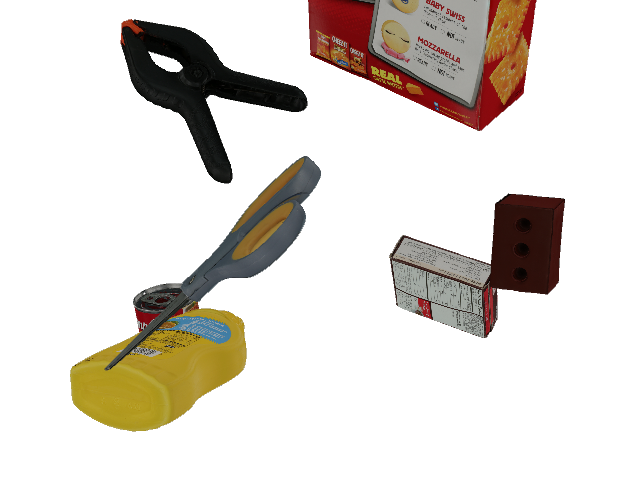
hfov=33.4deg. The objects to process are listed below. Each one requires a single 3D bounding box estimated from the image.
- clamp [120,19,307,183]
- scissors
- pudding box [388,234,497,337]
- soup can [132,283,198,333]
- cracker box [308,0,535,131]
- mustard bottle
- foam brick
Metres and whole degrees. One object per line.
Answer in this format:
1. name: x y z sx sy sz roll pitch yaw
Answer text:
1. clamp: -0.097 -0.137 0.925 0.120 0.171 0.039 -36 -12 -34
2. scissors: -0.070 0.029 0.660 0.016 0.202 0.096 40 9 -18
3. pudding box: 0.133 0.050 1.145 0.114 0.039 0.090 18 -36 24
4. soup can: -0.159 0.105 1.147 0.068 0.102 0.068 -6 22 2
5. cracker box: 0.071 -0.205 0.754 0.164 0.214 0.072 29 51 29
6. mustard bottle: -0.118 0.099 0.904 0.096 0.058 0.191 5 15 25
7. foam brick: 0.180 0.002 0.929 0.053 0.078 0.051 6 16 22
